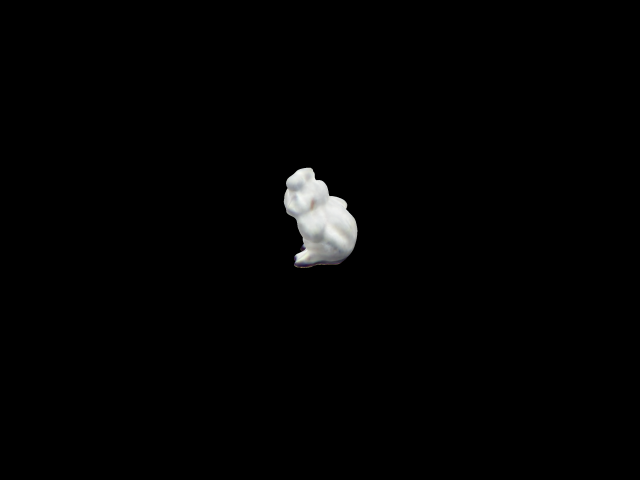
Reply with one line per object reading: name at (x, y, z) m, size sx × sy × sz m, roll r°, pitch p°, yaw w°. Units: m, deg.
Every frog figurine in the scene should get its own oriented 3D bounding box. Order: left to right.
frog figurine at (0.003, -0.043, 0.850) m, size 0.123 × 0.157 × 0.139 m, roll 11°, pitch 25°, yaw 27°
